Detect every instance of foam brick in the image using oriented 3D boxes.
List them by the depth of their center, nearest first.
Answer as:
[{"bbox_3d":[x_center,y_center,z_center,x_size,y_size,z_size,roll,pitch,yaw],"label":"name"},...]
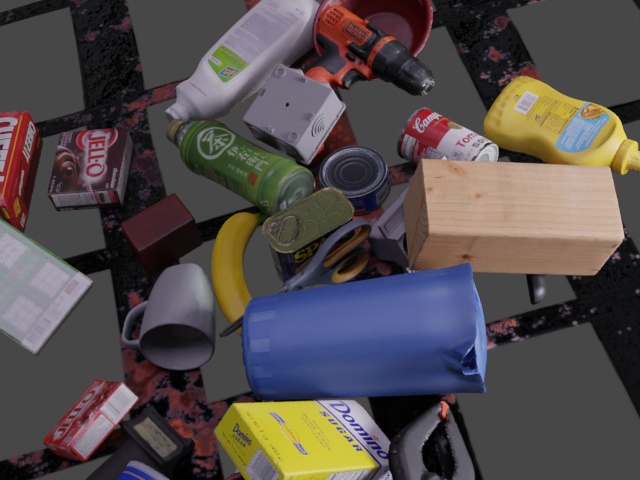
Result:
[{"bbox_3d":[-0.187,-0.006,1.262,0.078,0.053,0.051,-31,55,-15],"label":"foam brick"}]

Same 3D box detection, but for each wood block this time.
[{"bbox_3d":[0.201,-0.022,1.128,0.206,0.091,0.090,2,61,-8],"label":"wood block"}]

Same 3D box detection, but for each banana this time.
[{"bbox_3d":[-0.091,0.036,1.222,0.069,0.037,0.198,-5,53,7],"label":"banana"}]

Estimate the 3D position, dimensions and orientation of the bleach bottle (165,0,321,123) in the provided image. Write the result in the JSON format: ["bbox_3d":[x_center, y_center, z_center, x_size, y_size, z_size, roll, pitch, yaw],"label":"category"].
[{"bbox_3d":[-0.108,-0.238,1.419,0.250,0.068,0.103,-42,57,-18],"label":"bleach bottle"}]

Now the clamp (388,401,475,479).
[{"bbox_3d":[0.110,0.248,1.005,0.164,0.036,0.209,34,42,-11],"label":"clamp"}]

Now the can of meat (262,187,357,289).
[{"bbox_3d":[-0.008,0.002,1.204,0.102,0.084,0.057,-29,54,-12],"label":"can of meat"}]

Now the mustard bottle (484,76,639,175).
[{"bbox_3d":[0.297,-0.124,1.263,0.192,0.058,0.096,27,62,27],"label":"mustard bottle"}]

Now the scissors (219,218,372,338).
[{"bbox_3d":[-0.017,0.054,1.181,0.202,0.096,0.016,-42,58,0],"label":"scissors"}]

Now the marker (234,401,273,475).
[{"bbox_3d":[-0.071,0.220,1.091,0.020,0.020,0.121,10,55,17],"label":"marker"}]

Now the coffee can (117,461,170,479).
[{"bbox_3d":[-0.182,0.294,1.001,0.103,0.103,0.140,25,61,26],"label":"coffee can"}]

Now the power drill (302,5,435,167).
[{"bbox_3d":[0.025,-0.184,1.324,0.187,0.057,0.185,-48,61,-4],"label":"power drill"}]

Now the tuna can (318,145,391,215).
[{"bbox_3d":[0.042,-0.073,1.284,0.086,0.034,0.086,-5,52,6],"label":"tuna can"}]

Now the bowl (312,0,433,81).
[{"bbox_3d":[0.074,-0.271,1.398,0.162,0.055,0.162,-6,71,17],"label":"bowl"}]

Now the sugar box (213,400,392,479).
[{"bbox_3d":[-0.006,0.197,1.012,0.175,0.048,0.093,4,35,-47],"label":"sugar box"}]

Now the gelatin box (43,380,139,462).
[{"bbox_3d":[-0.241,0.188,1.114,0.089,0.030,0.073,-50,22,-26],"label":"gelatin box"}]

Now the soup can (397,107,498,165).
[{"bbox_3d":[0.152,-0.106,1.269,0.102,0.068,0.068,32,64,28],"label":"soup can"}]

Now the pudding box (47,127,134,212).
[{"bbox_3d":[-0.289,-0.091,1.351,0.090,0.039,0.113,-5,52,6],"label":"pudding box"}]

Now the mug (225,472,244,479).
[{"bbox_3d":[-0.052,0.284,0.999,0.093,0.081,0.117,-24,52,-8],"label":"mug"}]

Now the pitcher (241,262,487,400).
[{"bbox_3d":[0.048,0.098,1.104,0.243,0.149,0.145,-6,67,8],"label":"pitcher"}]

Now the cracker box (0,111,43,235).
[{"bbox_3d":[-0.476,-0.080,1.355,0.214,0.072,0.164,-4,53,6],"label":"cracker box"}]

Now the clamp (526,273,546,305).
[{"bbox_3d":[0.232,-0.006,1.199,0.120,0.039,0.171,36,67,16],"label":"clamp"}]
